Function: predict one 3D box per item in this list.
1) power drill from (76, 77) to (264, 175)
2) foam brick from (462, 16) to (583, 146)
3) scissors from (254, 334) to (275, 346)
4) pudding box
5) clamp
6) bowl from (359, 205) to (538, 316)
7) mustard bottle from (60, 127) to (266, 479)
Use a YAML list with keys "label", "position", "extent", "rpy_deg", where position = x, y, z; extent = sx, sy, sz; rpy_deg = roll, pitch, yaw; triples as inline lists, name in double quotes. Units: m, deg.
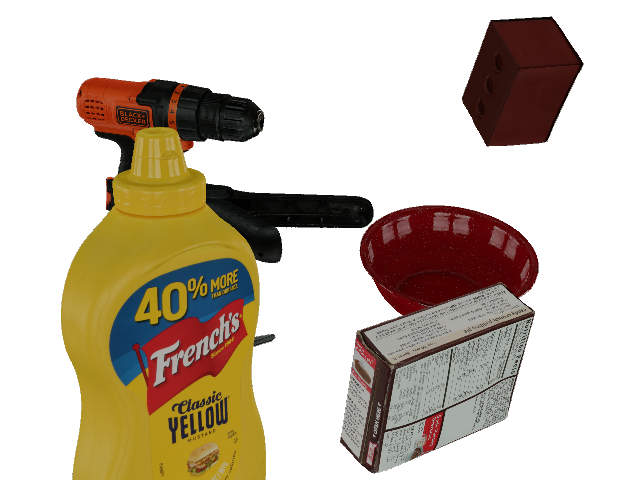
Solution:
- label: "power drill"
  position: [-0.140, -0.063, 1.027]
  extent: [0.185, 0.188, 0.057]
  rpy_deg: [10, 30, 17]
- label: "foam brick"
  position: [0.141, -0.112, 0.757]
  extent: [0.051, 0.053, 0.078]
  rpy_deg: [-8, -38, -18]
- label: "scissors"
  position: [-0.129, 0.136, 1.161]
  extent: [0.201, 0.016, 0.096]
  rpy_deg: [-4, 27, -21]
- label: "pudding box"
  position: [0.070, 0.082, 0.645]
  extent: [0.113, 0.090, 0.039]
  rpy_deg: [-17, 40, -31]
- label: "clamp"
  position: [-0.081, -0.021, 0.812]
  extent: [0.210, 0.036, 0.164]
  rpy_deg: [8, 13, 19]
- label: "bowl"
  position: [0.114, 0.033, 0.975]
  extent: [0.162, 0.055, 0.162]
  rpy_deg: [2, 35, -2]
- label: "mustard bottle"
  position: [-0.071, 0.043, 0.491]
  extent: [0.096, 0.192, 0.058]
  rpy_deg: [-15, 23, -38]
